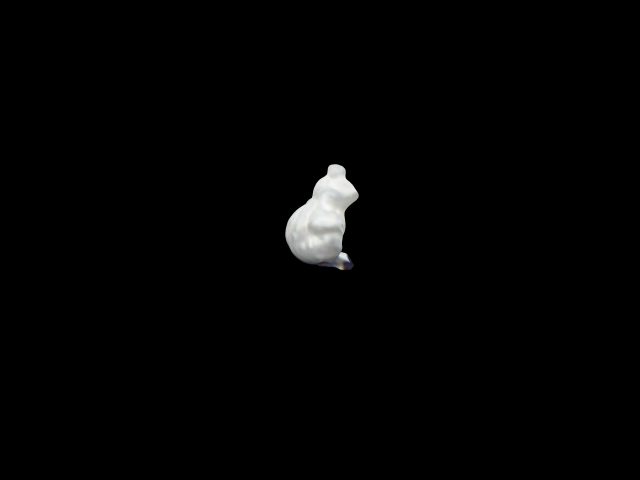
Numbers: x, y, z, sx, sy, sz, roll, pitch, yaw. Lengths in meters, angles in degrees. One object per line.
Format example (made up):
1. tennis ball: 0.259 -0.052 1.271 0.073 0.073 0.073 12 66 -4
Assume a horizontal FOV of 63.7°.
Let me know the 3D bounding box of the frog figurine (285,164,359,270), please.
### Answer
1. frog figurine: 0.003 -0.043 0.850 0.123 0.156 0.140 0 25 0
